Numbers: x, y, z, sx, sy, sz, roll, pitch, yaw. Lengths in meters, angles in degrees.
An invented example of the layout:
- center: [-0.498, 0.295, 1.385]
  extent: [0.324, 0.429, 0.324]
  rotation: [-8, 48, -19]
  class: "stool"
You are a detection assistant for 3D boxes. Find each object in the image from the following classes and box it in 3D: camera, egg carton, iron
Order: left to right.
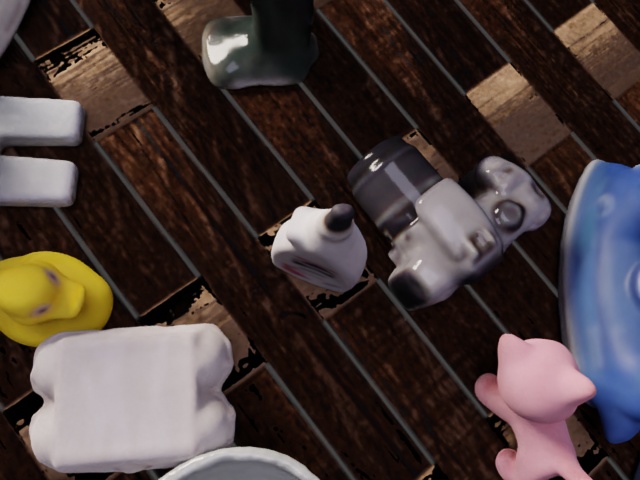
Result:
- center: [-0.140, 0.120, 0.436]
  extent: [0.150, 0.069, 0.107]
  rotation: [-3, 77, -7]
  class: "egg carton"
- center: [0.100, -0.032, 0.484]
  extent: [0.143, 0.100, 0.137]
  rotation: [-37, 83, -13]
  class: "camera"
- center: [0.279, 0.033, 0.468]
  extent: [0.118, 0.141, 0.258]
  rotation: [-2, 77, -7]
  class: "iron"

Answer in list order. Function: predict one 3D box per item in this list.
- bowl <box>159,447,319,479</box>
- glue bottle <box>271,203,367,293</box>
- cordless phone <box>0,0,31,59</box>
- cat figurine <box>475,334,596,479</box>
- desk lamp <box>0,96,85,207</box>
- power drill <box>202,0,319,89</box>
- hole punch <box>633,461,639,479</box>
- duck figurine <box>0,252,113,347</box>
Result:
- center: [-0.060, 0.234, 0.415]
  extent: [0.167, 0.074, 0.167]
  rotation: [2, 76, -6]
  class: "bowl"
- center: [0.004, 0.002, 0.428]
  extent: [0.078, 0.173, 0.037]
  rotation: [18, 75, -1]
  class: "glue bottle"
- center: [-0.308, -0.228, 0.442]
  extent: [0.094, 0.185, 0.148]
  rotation: [16, 75, -2]
  class: "cordless phone"
- center: [0.174, 0.131, 0.444]
  extent: [0.067, 0.117, 0.128]
  rotation: [-16, 78, -10]
  class: "cat figurine"
- center: [-0.300, -0.105, 0.398]
  extent: [0.203, 0.213, 0.118]
  rotation: [0, 76, -6]
  class: "desk lamp"
- center: [-0.055, -0.204, 0.453]
  extent: [0.230, 0.208, 0.075]
  rotation: [-8, 77, -8]
  class: "power drill"
- center: [0.310, 0.228, 0.450]
  extent: [0.101, 0.091, 0.109]
  rotation: [26, 75, 0]
  class: "hole punch"
- center: [-0.220, 0.041, 0.437]
  extent: [0.104, 0.086, 0.077]
  rotation: [12, 75, -3]
  class: "duck figurine"
